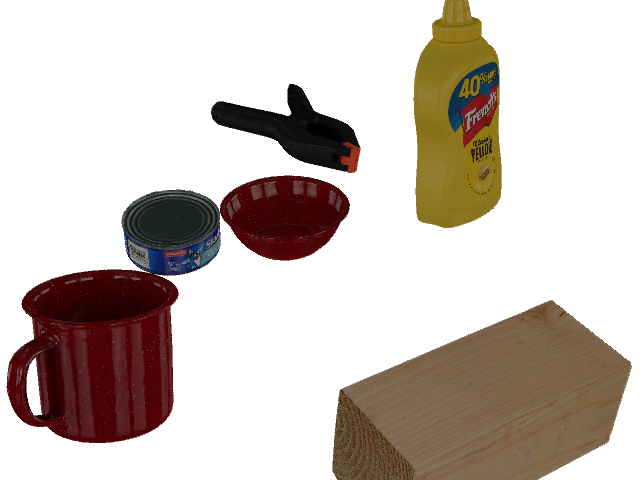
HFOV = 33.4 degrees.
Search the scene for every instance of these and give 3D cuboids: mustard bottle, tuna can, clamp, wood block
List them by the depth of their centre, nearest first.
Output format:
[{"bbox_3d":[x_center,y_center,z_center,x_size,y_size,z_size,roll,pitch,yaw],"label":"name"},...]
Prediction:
[{"bbox_3d":[0.120,0.133,0.800,0.205,0.090,0.091,-19,41,-29],"label":"wood block"},{"bbox_3d":[0.118,-0.114,0.918,0.058,0.192,0.096,17,32,39],"label":"mustard bottle"},{"bbox_3d":[-0.130,-0.007,0.940,0.086,0.034,0.086,0,37,0],"label":"tuna can"},{"bbox_3d":[-0.031,-0.116,1.107,0.120,0.039,0.172,-20,37,-28],"label":"clamp"}]

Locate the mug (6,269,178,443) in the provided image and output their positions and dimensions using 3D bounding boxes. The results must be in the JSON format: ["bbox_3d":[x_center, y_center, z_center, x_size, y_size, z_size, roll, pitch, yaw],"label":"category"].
[{"bbox_3d":[-0.139,0.074,0.647,0.093,0.081,0.117,12,22,32],"label":"mug"}]

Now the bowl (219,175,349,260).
[{"bbox_3d":[-0.044,-0.021,1.337,0.162,0.055,0.162,-1,31,0],"label":"bowl"}]
